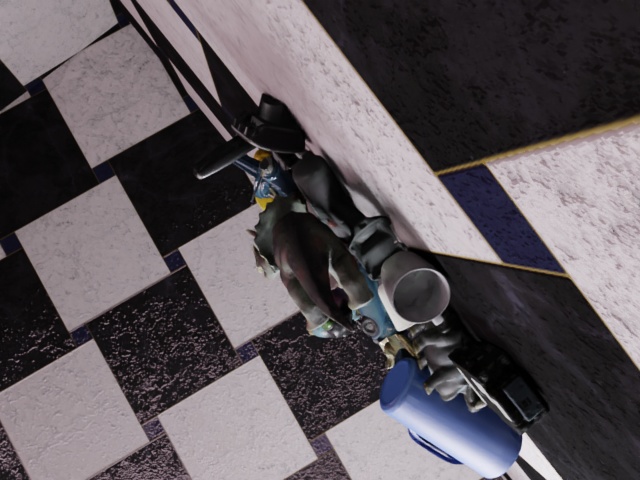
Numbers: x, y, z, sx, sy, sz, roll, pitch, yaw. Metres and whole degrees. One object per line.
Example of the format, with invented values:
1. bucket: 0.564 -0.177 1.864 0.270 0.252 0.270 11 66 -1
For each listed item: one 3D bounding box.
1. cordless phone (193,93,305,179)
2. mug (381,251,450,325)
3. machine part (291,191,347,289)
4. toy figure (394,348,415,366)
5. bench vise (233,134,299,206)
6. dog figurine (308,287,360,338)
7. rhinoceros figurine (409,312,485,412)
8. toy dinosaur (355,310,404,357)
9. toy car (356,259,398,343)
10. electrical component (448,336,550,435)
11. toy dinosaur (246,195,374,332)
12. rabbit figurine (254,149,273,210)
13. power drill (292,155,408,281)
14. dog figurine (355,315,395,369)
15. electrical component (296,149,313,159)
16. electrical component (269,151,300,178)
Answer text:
1. cordless phone: -0.128 -0.153 0.897 0.088 0.184 0.147 59 172 -34
2. mug: 0.134 0.064 0.757 0.109 0.081 0.107 46 -171 -21
3. machine part: -0.002 -0.003 1.098 0.201 0.087 0.201 54 -161 3
4. toy figure: 0.223 0.246 1.041 0.154 0.057 0.064 13 -161 -6
5. bench vise: -0.138 -0.162 1.268 0.241 0.128 0.223 30 -171 19
6. dog figurine: 0.032 0.093 1.233 0.191 0.109 0.219 -41 -47 -68
7. rhinoceros figurine: 0.215 0.198 0.875 0.073 0.112 0.190 -91 -23 -70
8. toy dinosaur: 0.173 0.171 1.154 0.470 0.105 0.199 57 167 -29
9. toy car: 0.122 0.095 0.957 0.109 0.103 0.161 -35 -71 -57
10. electrical component: 0.257 0.206 0.765 0.115 0.058 0.134 50 176 -9
11. toy dinosaur: -0.022 0.019 0.789 0.192 0.131 0.405 53 172 -5
12. rabbit figurine: -0.122 -0.167 1.462 0.173 0.122 0.162 64 -174 2
13. power drill: 0.054 -0.026 0.869 0.231 0.086 0.207 54 -178 -40
14. dog figurine: 0.167 0.205 1.383 0.190 0.121 0.172 55 -169 -12
15. electrical component: -0.012 -0.132 0.954 0.094 0.021 0.063 51 176 6
16. electrical component: -0.062 -0.165 1.046 0.075 0.048 0.119 52 175 1
